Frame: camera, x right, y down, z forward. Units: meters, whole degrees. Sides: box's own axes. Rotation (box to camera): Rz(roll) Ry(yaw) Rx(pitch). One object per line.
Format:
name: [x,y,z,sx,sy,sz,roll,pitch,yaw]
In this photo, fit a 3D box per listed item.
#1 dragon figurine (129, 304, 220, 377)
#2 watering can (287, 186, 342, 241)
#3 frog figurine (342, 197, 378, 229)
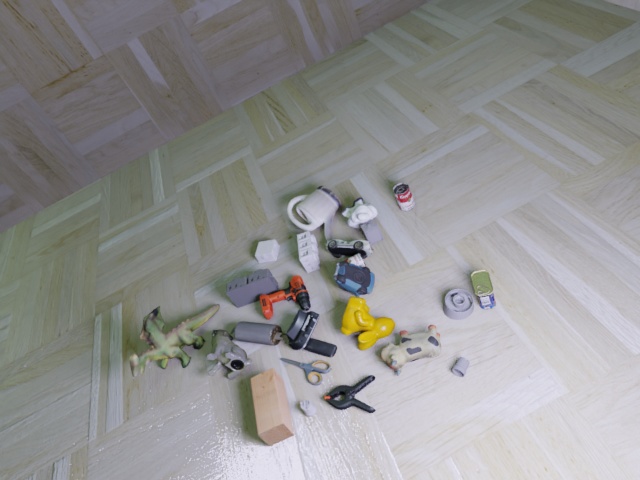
dragon figurine: [-0.573,0.353,1.980,0.122,0.238,0.418,6,52,40]
watering can: [0.007,-0.113,2.254,0.226,0.102,0.352,-41,52,-15]
frog figurine: [0.177,-0.098,2.110,0.138,0.121,0.161,-20,23,-17]
